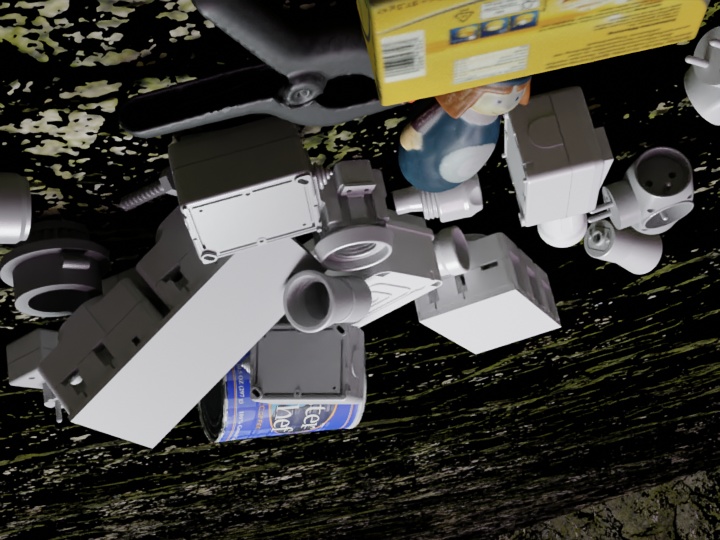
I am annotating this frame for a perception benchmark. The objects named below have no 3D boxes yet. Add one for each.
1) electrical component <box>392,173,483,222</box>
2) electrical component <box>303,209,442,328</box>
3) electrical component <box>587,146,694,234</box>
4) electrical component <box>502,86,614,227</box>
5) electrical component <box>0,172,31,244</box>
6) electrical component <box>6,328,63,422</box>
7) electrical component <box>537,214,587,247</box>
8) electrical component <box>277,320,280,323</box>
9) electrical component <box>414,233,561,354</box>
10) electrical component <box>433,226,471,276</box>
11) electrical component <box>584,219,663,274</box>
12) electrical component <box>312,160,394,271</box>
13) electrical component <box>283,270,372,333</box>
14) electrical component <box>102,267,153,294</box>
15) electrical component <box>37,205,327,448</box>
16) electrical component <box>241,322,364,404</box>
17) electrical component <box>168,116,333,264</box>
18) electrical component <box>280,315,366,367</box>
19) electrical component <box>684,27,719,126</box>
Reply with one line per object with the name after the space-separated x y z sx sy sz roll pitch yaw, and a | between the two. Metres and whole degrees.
0.055 -0.055 0.773 0.062 0.043 0.043 -12 159 5 | electrical component
0.000 0.000 0.863 0.078 0.057 0.113 10 150 -45 | electrical component
0.219 -0.055 0.852 0.079 0.044 0.077 -20 159 1 | electrical component
0.134 -0.075 0.739 0.061 0.061 0.096 -13 159 3 | electrical component
-0.233 -0.038 0.656 0.055 0.045 0.045 0 156 -28 | electrical component
-0.261 0.098 0.947 0.047 0.075 0.083 -25 155 31 | electrical component
0.162 -0.045 0.862 0.040 0.040 0.046 -14 153 6 | electrical component
-0.090 0.030 0.904 0.040 0.046 0.040 -11 159 -4 | electrical component
0.114 0.021 0.971 0.089 0.061 0.150 -20 158 19 | electrical component
0.063 -0.012 0.893 0.046 0.040 0.040 -15 160 23 | electrical component
0.231 -0.023 0.955 0.065 0.044 0.044 12 149 -37 | electrical component
-0.008 -0.035 0.770 0.058 0.057 0.078 -5 158 -18 | electrical component
-0.020 0.022 0.783 0.044 0.044 0.065 -24 169 28 | electrical component
-0.164 0.041 0.872 0.061 0.061 0.096 -20 158 21 | electrical component
-0.126 0.031 0.764 0.186 0.060 0.105 -45 152 1 | electrical component
-0.047 0.076 0.868 0.096 0.061 0.061 -2 170 15 | electrical component
-0.066 -0.056 0.676 0.096 0.061 0.061 -16 147 -4 | electrical component
-0.043 0.062 0.950 0.064 0.099 0.099 -29 154 24 | electrical component
0.237 -0.131 0.676 0.079 0.043 0.077 4 154 -37 | electrical component
